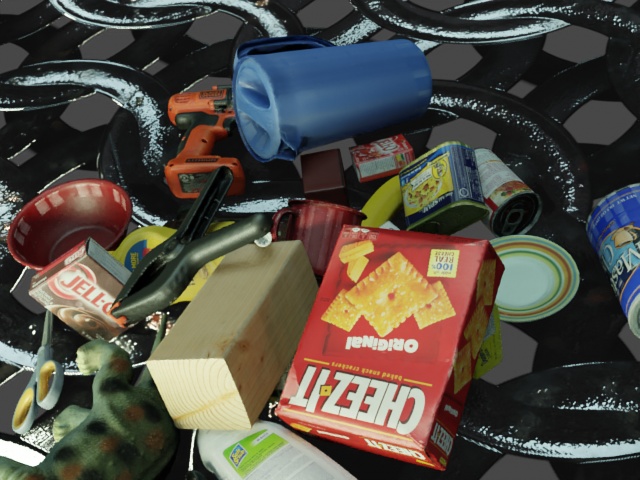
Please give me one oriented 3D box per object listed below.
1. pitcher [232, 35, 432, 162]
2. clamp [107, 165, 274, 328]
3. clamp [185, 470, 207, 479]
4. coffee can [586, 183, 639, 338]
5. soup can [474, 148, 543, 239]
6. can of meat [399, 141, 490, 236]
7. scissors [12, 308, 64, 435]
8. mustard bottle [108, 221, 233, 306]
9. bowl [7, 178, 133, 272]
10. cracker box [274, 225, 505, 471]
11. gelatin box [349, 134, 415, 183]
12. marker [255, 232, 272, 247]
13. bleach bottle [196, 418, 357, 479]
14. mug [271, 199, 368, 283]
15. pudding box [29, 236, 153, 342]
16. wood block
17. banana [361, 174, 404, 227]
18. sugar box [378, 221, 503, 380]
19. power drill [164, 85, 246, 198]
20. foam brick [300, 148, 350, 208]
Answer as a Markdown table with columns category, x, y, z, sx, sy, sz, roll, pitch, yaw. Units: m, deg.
| category | x | y | z | sx | sy | sz | roll | pitch | yaw |
| --- | --- | --- | --- | --- | --- | --- | --- | --- | --- |
| pitcher | 0.014 | -0.196 | 1.370 | 0.242 | 0.149 | 0.145 | -15 | 13 | -26 |
| clamp | -0.142 | 0.017 | 1.143 | 0.210 | 0.036 | 0.165 | -47 | 30 | -5 |
| clamp | -0.089 | 0.281 | 0.984 | 0.171 | 0.039 | 0.120 | 30 | 36 | 8 |
| coffee can | 0.350 | 0.023 | 1.116 | 0.103 | 0.103 | 0.140 | -13 | 44 | 1 |
| soup can | 0.205 | -0.055 | 1.256 | 0.068 | 0.068 | 0.102 | -25 | 44 | -12 |
| can of meat | 0.140 | -0.055 | 1.234 | 0.102 | 0.057 | 0.084 | -30 | 58 | 42 |
| scissors | -0.321 | 0.149 | 1.207 | 0.096 | 0.016 | 0.202 | -55 | 25 | 4 |
| mustard bottle | -0.179 | 0.031 | 1.243 | 0.192 | 0.096 | 0.058 | -2 | 18 | 13 |
| bowl | -0.305 | -0.004 | 1.338 | 0.162 | 0.055 | 0.162 | -7 | 44 | 7 |
| cracker box | 0.069 | 0.096 | 1.034 | 0.164 | 0.072 | 0.213 | 8 | 66 | 31 |
| gelatin box | 0.078 | -0.104 | 1.342 | 0.073 | 0.030 | 0.089 | -14 | 19 | 1 |
| marker | -0.068 | -0.009 | 1.174 | 0.020 | 0.020 | 0.121 | -19 | 9 | -6 |
| bleach bottle | -0.036 | 0.226 | 1.034 | 0.102 | 0.068 | 0.251 | -33 | 45 | -21 |
| mug | -0.008 | 0.001 | 1.203 | 0.093 | 0.117 | 0.081 | 0 | 77 | 51 |
| pudding box | -0.254 | 0.060 | 1.200 | 0.090 | 0.113 | 0.039 | -31 | 36 | 21 |
| wood block | -0.081 | 0.094 | 1.103 | 0.091 | 0.090 | 0.205 | -4 | 31 | 26 |
| banana | 0.082 | -0.029 | 1.281 | 0.070 | 0.037 | 0.197 | 24 | 55 | 32 |
| sugar box | 0.118 | 0.063 | 1.140 | 0.048 | 0.093 | 0.176 | -34 | 47 | -21 |
| power drill | -0.125 | -0.138 | 1.432 | 0.184 | 0.057 | 0.187 | -4 | 42 | 11 |
| foam brick | 0.007 | -0.067 | 1.328 | 0.051 | 0.053 | 0.078 | -10 | 43 | 4 |
